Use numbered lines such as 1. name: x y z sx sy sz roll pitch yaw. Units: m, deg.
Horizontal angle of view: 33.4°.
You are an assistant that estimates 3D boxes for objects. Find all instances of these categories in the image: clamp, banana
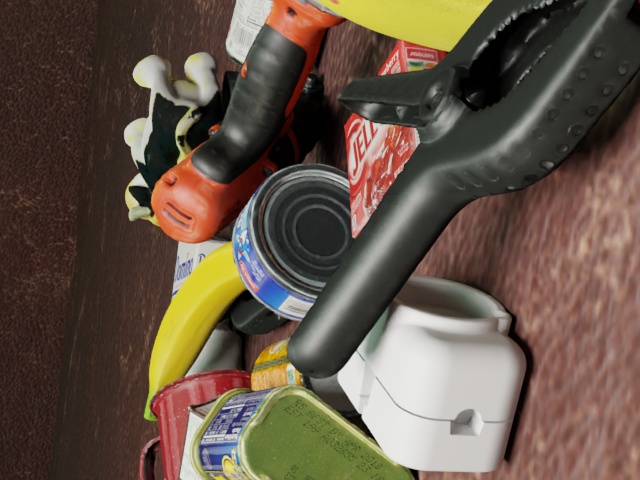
1. clamp: 0.057 -0.053 0.434 0.210 0.036 0.164 -42 30 41
2. clamp: -0.052 0.016 0.816 0.172 0.039 0.120 6 88 62
3. banana: -0.081 0.052 0.775 0.198 0.037 0.069 -56 36 37

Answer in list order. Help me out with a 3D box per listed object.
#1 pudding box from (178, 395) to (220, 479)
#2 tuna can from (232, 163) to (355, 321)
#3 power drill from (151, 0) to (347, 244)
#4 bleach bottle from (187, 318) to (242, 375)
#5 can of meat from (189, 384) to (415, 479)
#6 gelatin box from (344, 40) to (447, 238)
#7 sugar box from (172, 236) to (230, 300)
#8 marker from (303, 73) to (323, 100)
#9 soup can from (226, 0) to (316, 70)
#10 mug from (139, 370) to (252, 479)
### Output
1. pudding box: -0.039 0.160 0.659 0.114 0.039 0.090 23 110 34
2. tuna can: -0.004 0.001 0.597 0.034 0.086 0.086 130 142 -59
3. power drill: -0.015 -0.098 0.633 0.188 0.057 0.184 -61 -7 35
4. bleach bottle: -0.089 0.164 0.859 0.103 0.068 0.251 134 142 -52
5. can of meat: -0.008 0.120 0.556 0.057 0.102 0.084 -56 11 -22
6. gelatin box: 0.040 -0.050 0.563 0.089 0.030 0.073 128 143 -59
7. sugar box: -0.114 0.084 0.985 0.093 0.048 0.176 -169 83 -72
8. marker: -0.021 -0.069 0.781 0.020 0.020 0.121 -105 26 -47
9. soup can: -0.025 -0.173 0.742 0.068 0.068 0.102 -110 30 -53
10. mug: -0.082 0.154 0.769 0.117 0.093 0.081 -24 57 20
